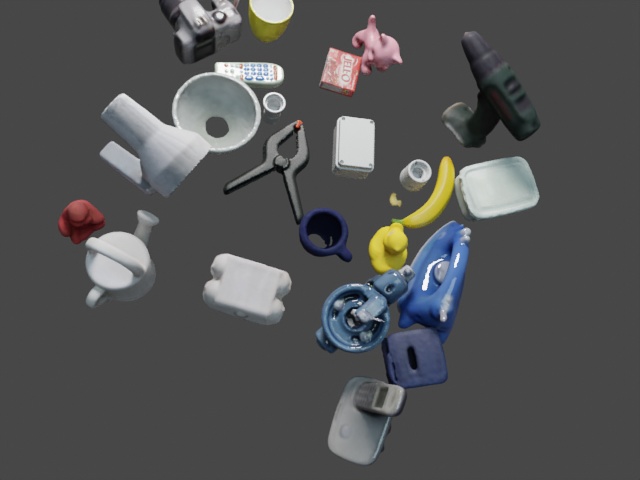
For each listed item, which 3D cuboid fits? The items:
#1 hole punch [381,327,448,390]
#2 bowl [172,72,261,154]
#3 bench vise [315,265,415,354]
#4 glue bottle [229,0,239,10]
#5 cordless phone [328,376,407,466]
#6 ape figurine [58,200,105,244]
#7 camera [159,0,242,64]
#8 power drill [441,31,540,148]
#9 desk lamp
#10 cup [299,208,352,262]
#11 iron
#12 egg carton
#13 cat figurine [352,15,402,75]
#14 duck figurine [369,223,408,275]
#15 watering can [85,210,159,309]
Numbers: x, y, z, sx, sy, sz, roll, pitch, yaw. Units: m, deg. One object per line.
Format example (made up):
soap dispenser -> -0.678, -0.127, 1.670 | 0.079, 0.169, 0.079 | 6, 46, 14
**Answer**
hole punch -> 0.172, 0.221, 1.053 | 0.101, 0.091, 0.108 | -8, 77, -13
bowl -> -0.200, -0.233, 1.110 | 0.167, 0.074, 0.167 | 3, 75, -11
bench vise -> 0.084, 0.104, 1.000 | 0.121, 0.219, 0.208 | 33, 71, -1
glue bottle -> -0.177, -0.531, 1.144 | 0.037, 0.173, 0.078 | 13, 73, -7
cordless phone -> 0.085, 0.305, 0.964 | 0.094, 0.185, 0.148 | 20, 72, -5
ape figurine -> -0.420, -0.040, 1.004 | 0.078, 0.092, 0.076 | 1, 75, -11
camera -> -0.247, -0.450, 1.146 | 0.143, 0.100, 0.137 | -34, 84, -18
power drill -> 0.331, -0.281, 1.159 | 0.076, 0.208, 0.229 | -39, 85, -18
desk lamp -> -0.294, -0.154, 0.997 | 0.203, 0.213, 0.118 | 36, 71, 0
cup -> 0.010, 0.004, 1.077 | 0.118, 0.095, 0.092 | 45, 72, 3
iron -> 0.240, 0.058, 1.085 | 0.118, 0.141, 0.258 | 23, 72, -4
egg carton -> -0.132, 0.091, 1.039 | 0.150, 0.069, 0.107 | 17, 72, -7
cat figurine -> 0.123, -0.407, 1.200 | 0.067, 0.117, 0.128 | -14, 78, -14
duck figurine -> 0.140, 0.016, 1.105 | 0.077, 0.086, 0.104 | 11, 73, -8
watering can -> -0.331, 0.030, 0.949 | 0.101, 0.194, 0.173 | 10, 73, -8
